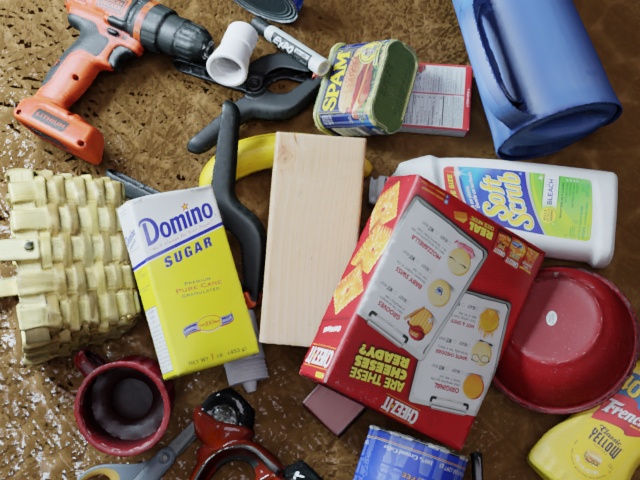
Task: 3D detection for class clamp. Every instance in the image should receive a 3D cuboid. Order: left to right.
[{"bbox_3d":[-0.108,-0.030,1.110,0.165,0.036,0.210,-35,87,16],"label":"clamp"},{"bbox_3d":[-0.074,-0.151,1.152,0.171,0.039,0.120,-4,74,3],"label":"clamp"}]

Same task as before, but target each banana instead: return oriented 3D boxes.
[{"bbox_3d":[-0.046,-0.081,1.142,0.198,0.037,0.069,-13,106,2],"label":"banana"}]

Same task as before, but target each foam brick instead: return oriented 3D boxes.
[{"bbox_3d":[0.027,0.156,1.079,0.051,0.053,0.078,44,83,9],"label":"foam brick"}]

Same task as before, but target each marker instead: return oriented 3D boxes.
[{"bbox_3d":[-0.035,-0.212,1.152,0.020,0.020,0.121,-46,56,-7],"label":"marker"}]

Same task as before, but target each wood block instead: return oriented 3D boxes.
[{"bbox_3d":[-0.007,0.001,1.073,0.091,0.090,0.206,4,90,0],"label":"wood block"}]

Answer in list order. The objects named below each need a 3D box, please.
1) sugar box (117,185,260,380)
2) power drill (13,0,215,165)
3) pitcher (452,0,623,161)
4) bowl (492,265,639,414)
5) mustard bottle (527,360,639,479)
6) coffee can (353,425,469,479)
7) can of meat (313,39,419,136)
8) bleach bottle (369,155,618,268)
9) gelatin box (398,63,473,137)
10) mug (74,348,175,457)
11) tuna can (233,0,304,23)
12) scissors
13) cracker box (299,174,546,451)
[{"bbox_3d":[-0.129,0.039,1.044,0.093,0.048,0.176,-13,85,-31],"label":"sugar box"},{"bbox_3d":[-0.226,-0.178,1.144,0.185,0.057,0.187,24,78,20],"label":"power drill"},{"bbox_3d":[0.205,-0.215,1.107,0.145,0.149,0.243,-17,75,-3],"label":"pitcher"},{"bbox_3d":[0.234,0.088,1.061,0.162,0.055,0.162,-7,63,14],"label":"bowl"},{"bbox_3d":[0.301,0.179,1.063,0.096,0.058,0.191,41,82,14],"label":"mustard bottle"},{"bbox_3d":[0.075,0.262,1.030,0.103,0.103,0.140,18,79,5],"label":"coffee can"},{"bbox_3d":[0.049,-0.158,1.121,0.084,0.057,0.102,4,74,47],"label":"can of meat"},{"bbox_3d":[0.176,-0.033,1.110,0.251,0.068,0.102,5,79,5],"label":"bleach bottle"},{"bbox_3d":[0.118,-0.152,1.152,0.089,0.030,0.073,4,80,3],"label":"gelatin box"},{"bbox_3d":[-0.198,0.152,1.062,0.117,0.081,0.093,42,93,-2],"label":"mug"},{"bbox_3d":[-0.058,-0.272,1.154,0.086,0.086,0.033,21,78,6],"label":"tuna can"},{"bbox_3d":[-0.178,0.220,1.092,0.096,0.016,0.201,29,80,7],"label":"scissors"},{"bbox_3d":[0.099,0.068,1.022,0.164,0.072,0.213,29,80,-21],"label":"cracker box"}]
